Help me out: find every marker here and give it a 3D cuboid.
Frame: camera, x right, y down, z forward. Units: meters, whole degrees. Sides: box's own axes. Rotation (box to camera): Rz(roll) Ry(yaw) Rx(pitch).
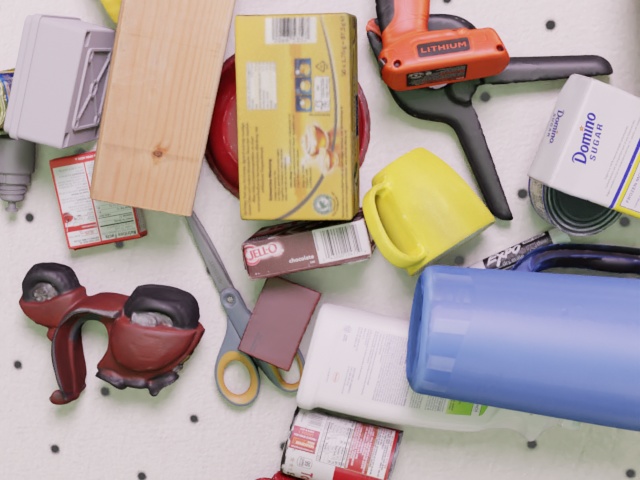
[{"bbox_3d":[0.167,0.018,0.963,0.121,0.020,0.020,-24,95,12],"label":"marker"}]

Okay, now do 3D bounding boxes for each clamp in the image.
[{"bbox_3d":[0.137,-0.141,0.932,0.210,0.036,0.165,39,101,-2],"label":"clamp"}]

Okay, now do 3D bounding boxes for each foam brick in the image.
[{"bbox_3d":[-0.038,0.075,0.977,0.053,0.051,0.078,24,86,-1],"label":"foam brick"}]

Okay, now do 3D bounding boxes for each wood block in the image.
[{"bbox_3d":[-0.135,-0.137,0.910,0.090,0.090,0.206,10,111,-12],"label":"wood block"}]

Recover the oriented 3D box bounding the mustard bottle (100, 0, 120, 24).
[{"bbox_3d":[-0.112,-0.267,0.940,0.192,0.058,0.096,-21,99,11],"label":"mustard bottle"}]

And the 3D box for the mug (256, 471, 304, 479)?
[{"bbox_3d":[-0.025,0.263,1.005,0.117,0.093,0.081,18,98,31],"label":"mug"}]

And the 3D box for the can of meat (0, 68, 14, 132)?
[{"bbox_3d":[-0.317,-0.125,0.983,0.102,0.084,0.057,-9,98,10],"label":"can of meat"}]

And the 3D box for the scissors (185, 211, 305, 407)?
[{"bbox_3d":[-0.094,0.074,1.014,0.096,0.016,0.202,-40,92,8],"label":"scissors"}]

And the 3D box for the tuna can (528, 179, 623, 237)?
[{"bbox_3d":[0.224,-0.048,0.918,0.086,0.034,0.086,-5,108,-17],"label":"tuna can"}]

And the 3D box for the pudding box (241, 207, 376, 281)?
[{"bbox_3d":[-0.006,0.001,0.952,0.113,0.090,0.039,-9,99,10],"label":"pudding box"}]

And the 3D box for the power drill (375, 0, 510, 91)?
[{"bbox_3d":[0.104,-0.227,0.891,0.184,0.057,0.187,-10,78,6],"label":"power drill"}]

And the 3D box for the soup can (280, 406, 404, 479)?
[{"bbox_3d":[0.021,0.197,0.991,0.102,0.068,0.068,14,101,7],"label":"soup can"}]

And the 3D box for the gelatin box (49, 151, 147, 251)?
[{"bbox_3d":[-0.208,-0.040,1.008,0.073,0.030,0.089,-10,97,9],"label":"gelatin box"}]

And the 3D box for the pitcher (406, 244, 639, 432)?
[{"bbox_3d":[0.199,0.079,0.892,0.243,0.149,0.145,7,99,0],"label":"pitcher"}]

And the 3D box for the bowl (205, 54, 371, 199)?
[{"bbox_3d":[-0.037,-0.101,0.958,0.162,0.055,0.162,1,99,8],"label":"bowl"}]

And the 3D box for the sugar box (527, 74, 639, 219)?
[{"bbox_3d":[0.267,-0.065,0.884,0.176,0.048,0.093,19,99,-20],"label":"sugar box"}]

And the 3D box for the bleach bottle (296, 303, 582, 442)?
[{"bbox_3d":[0.111,0.134,0.967,0.251,0.068,0.102,15,89,4],"label":"bleach bottle"}]
